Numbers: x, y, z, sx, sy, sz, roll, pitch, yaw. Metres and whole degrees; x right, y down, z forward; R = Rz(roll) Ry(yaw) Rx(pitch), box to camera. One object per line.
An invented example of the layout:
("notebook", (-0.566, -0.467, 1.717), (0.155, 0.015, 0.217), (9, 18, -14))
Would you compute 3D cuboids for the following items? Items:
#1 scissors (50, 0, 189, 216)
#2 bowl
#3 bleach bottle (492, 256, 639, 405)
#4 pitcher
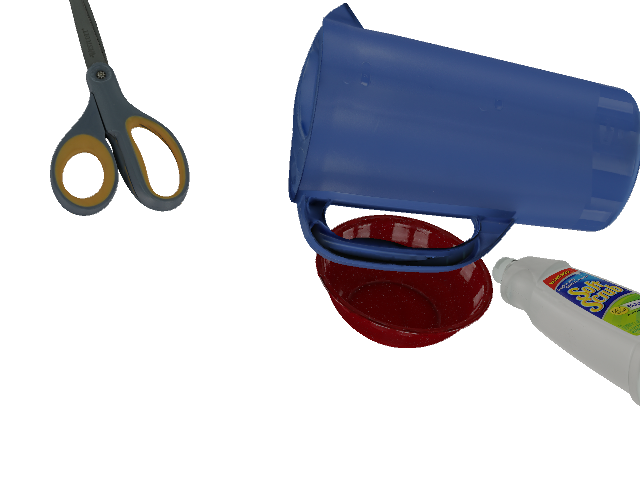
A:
("scissors", (-0.160, -0.094, 0.709), (0.096, 0.202, 0.016), (-28, -20, -22))
("bowl", (0.072, 0.046, 0.970), (0.162, 0.055, 0.162), (7, 39, -6))
("bleach bottle", (0.253, 0.072, 1.037), (0.102, 0.068, 0.251), (-17, 26, -27))
("pitcher", (0.099, -0.065, 0.773), (0.242, 0.149, 0.145), (9, 32, -7))
